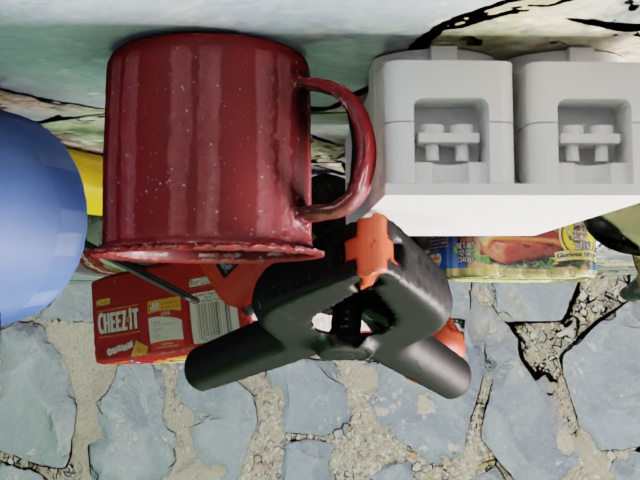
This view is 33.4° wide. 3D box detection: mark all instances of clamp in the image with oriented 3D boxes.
[{"bbox_3d":[0.022,0.043,0.538,0.164,0.036,0.210,4,156,-11],"label":"clamp"}]

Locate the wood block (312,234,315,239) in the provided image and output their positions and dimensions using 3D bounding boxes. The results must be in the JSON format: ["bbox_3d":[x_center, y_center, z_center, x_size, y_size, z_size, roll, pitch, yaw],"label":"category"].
[{"bbox_3d":[-0.062,0.015,1.014,0.206,0.090,0.090,-2,174,21],"label":"wood block"}]

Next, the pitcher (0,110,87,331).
[{"bbox_3d":[-0.198,-0.005,0.436,0.145,0.149,0.242,-8,176,22],"label":"pitcher"}]

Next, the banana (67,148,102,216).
[{"bbox_3d":[-0.134,-0.040,0.661,0.070,0.037,0.197,-26,163,33],"label":"banana"}]

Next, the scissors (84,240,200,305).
[{"bbox_3d":[-0.165,-0.016,0.589,0.202,0.016,0.096,24,171,21],"label":"scissors"}]

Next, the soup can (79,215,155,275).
[{"bbox_3d":[-0.151,-0.009,0.835,0.068,0.068,0.102,2,174,-28],"label":"soup can"}]

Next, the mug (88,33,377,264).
[{"bbox_3d":[-0.034,-0.034,0.420,0.117,0.081,0.093,-2,175,26],"label":"mug"}]

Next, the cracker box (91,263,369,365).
[{"bbox_3d":[-0.039,0.053,0.815,0.164,0.072,0.213,-12,169,40],"label":"cracker box"}]

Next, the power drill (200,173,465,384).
[{"bbox_3d":[-0.004,0.001,0.669,0.187,0.057,0.185,21,-154,-47],"label":"power drill"}]

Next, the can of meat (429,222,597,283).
[{"bbox_3d":[0.113,-0.017,0.628,0.102,0.084,0.057,1,175,-18],"label":"can of meat"}]
